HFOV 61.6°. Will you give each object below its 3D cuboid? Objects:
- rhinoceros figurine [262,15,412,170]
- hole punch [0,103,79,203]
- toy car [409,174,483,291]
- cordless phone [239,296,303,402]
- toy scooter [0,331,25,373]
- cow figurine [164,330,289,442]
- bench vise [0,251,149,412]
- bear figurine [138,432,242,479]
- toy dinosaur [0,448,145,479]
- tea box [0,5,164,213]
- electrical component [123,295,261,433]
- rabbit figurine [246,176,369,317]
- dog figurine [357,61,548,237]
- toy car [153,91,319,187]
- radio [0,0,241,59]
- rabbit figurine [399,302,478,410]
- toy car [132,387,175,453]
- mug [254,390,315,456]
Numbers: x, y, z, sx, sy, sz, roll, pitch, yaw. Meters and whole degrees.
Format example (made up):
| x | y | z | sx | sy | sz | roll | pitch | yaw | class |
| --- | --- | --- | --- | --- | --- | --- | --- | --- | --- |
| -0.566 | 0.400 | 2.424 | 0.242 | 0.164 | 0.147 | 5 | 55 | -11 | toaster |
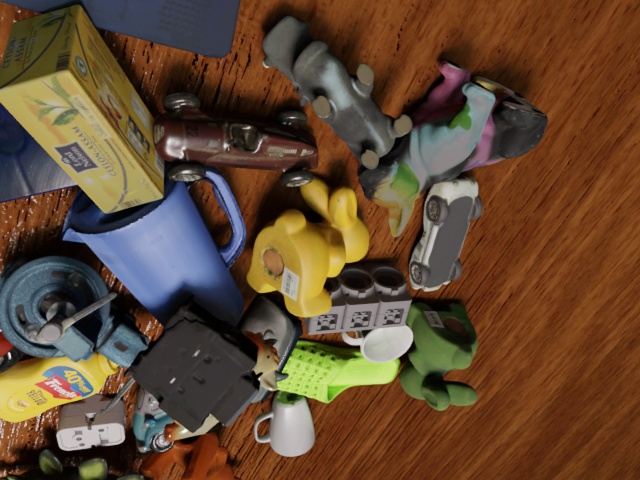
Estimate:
| x | y | z | sx | sy | sz | roll | pitch | yaw | class |
| --- | --- | --- | --- | --- | --- | --- | --- | --- | --- |
| 0.018 | -0.162 | 0.590 | 0.073 | 0.112 | 0.190 | -45 | 112 | 7 | rhinoceros figurine |
| -0.307 | -0.103 | 0.554 | 0.142 | 0.092 | 0.115 | -13 | 125 | -3 | hole punch |
| 0.182 | -0.005 | 0.797 | 0.073 | 0.056 | 0.201 | -8 | 129 | -20 | toy car |
| -0.130 | 0.139 | 0.799 | 0.184 | 0.089 | 0.146 | 26 | 100 | -1 | cordless phone |
| -0.482 | 0.128 | 0.683 | 0.184 | 0.075 | 0.135 | -22 | 128 | 6 | toy scooter |
| -0.127 | 0.191 | 0.715 | 0.127 | 0.086 | 0.194 | 4 | 135 | -36 | cow figurine |
| -0.283 | 0.104 | 0.633 | 0.129 | 0.241 | 0.223 | -43 | 104 | -15 | bench vise |
| -0.218 | 0.415 | 0.951 | 0.120 | 0.132 | 0.195 | 7 | 126 | 17 | bear figurine |
| -0.350 | 0.423 | 0.859 | 0.472 | 0.105 | 0.198 | 9 | 138 | -4 | toy dinosaur |
| -0.213 | -0.115 | 0.506 | 0.068 | 0.098 | 0.169 | -15 | 144 | 6 | tea box |
| -0.136 | 0.147 | 0.616 | 0.134 | 0.058 | 0.115 | 39 | 96 | -7 | electrical component |
| -0.001 | -0.002 | 0.712 | 0.173 | 0.122 | 0.162 | -14 | 114 | -43 | rabbit figurine |
| 0.156 | -0.103 | 0.685 | 0.191 | 0.109 | 0.219 | 13 | 125 | -28 | dog figurine |
| -0.082 | -0.107 | 0.594 | 0.202 | 0.089 | 0.053 | 0 | 169 | -34 | toy car |
| -0.182 | -0.260 | 0.482 | 0.229 | 0.073 | 0.131 | 7 | 123 | -23 | radio |
| 0.198 | 0.209 | 0.903 | 0.121 | 0.159 | 0.170 | -1 | 129 | -28 | rabbit figurine |
| -0.225 | 0.244 | 0.832 | 0.162 | 0.109 | 0.102 | -26 | 112 | -8 | toy car |
| -0.063 | 0.316 | 0.954 | 0.110 | 0.081 | 0.107 | -3 | 116 | -9 | mug |
